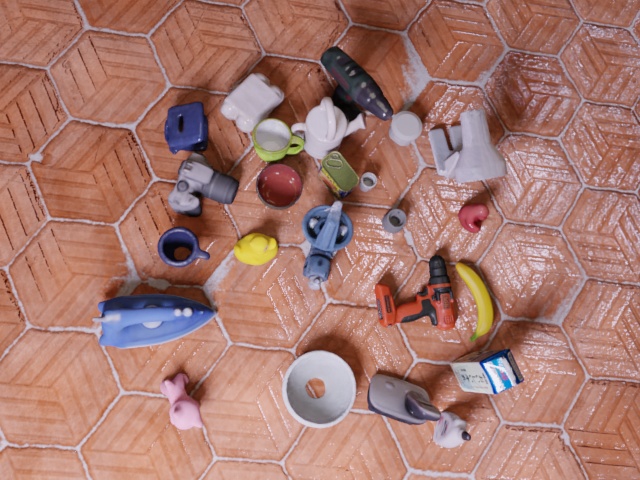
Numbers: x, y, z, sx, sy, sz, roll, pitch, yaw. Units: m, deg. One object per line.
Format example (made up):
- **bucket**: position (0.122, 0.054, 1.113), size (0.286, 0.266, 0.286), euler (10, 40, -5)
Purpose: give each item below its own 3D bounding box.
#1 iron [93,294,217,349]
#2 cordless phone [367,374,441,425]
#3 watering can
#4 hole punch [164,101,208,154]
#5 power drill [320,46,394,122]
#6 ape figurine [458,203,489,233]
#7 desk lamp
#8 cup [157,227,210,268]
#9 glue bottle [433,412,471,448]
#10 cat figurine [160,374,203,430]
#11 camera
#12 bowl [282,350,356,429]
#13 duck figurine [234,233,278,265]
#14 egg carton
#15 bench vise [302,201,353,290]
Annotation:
- **iron**: position (-0.358, 0.166, 1.249), size (0.258, 0.141, 0.118), euler (-6, 79, -9)
- **cordless phone**: position (0.185, 0.355, 1.261), size (0.147, 0.185, 0.094), euler (16, 76, -4)
- **watering can**: position (0.021, -0.276, 1.370), size (0.173, 0.194, 0.101), euler (-28, 83, -12)
- **hole punch**: position (-0.322, -0.270, 1.374), size (0.101, 0.091, 0.109), euler (-2, 78, -8)
- **power drill**: position (0.081, -0.347, 1.386), size (0.076, 0.208, 0.229), euler (-37, 85, -13)
- **ape figurine**: position (0.391, -0.063, 1.427), size (0.076, 0.092, 0.078), euler (39, 76, 2)
- **desk lamp**: position (0.357, -0.216, 1.393), size (0.118, 0.213, 0.203), euler (-11, 80, -10)
- **cup**: position (-0.306, 0.027, 1.310), size (0.118, 0.095, 0.092), euler (17, 76, -4)
- **glue bottle**: position (0.299, 0.425, 1.267), size (0.037, 0.173, 0.078), euler (18, 76, -3)
- **cat figurine**: position (-0.299, 0.353, 1.229), size (0.067, 0.117, 0.128), euler (-28, 83, -12)
- **camera**: position (-0.268, -0.122, 1.345), size (0.137, 0.100, 0.143), euler (21, 76, -3)
- **bowl**: position (-0.005, 0.335, 1.296), size (0.167, 0.074, 0.167), euler (2, 78, -7)
- **duck figurine**: position (-0.149, 0.015, 1.339), size (0.104, 0.086, 0.077), euler (-7, 79, -9)
- **egg carton**: position (-0.168, -0.342, 1.422), size (0.107, 0.069, 0.150), euler (41, 76, 2)
- **bench vise**: position (0.024, 0.004, 1.296), size (0.121, 0.219, 0.207), euler (-4, 78, -8)
